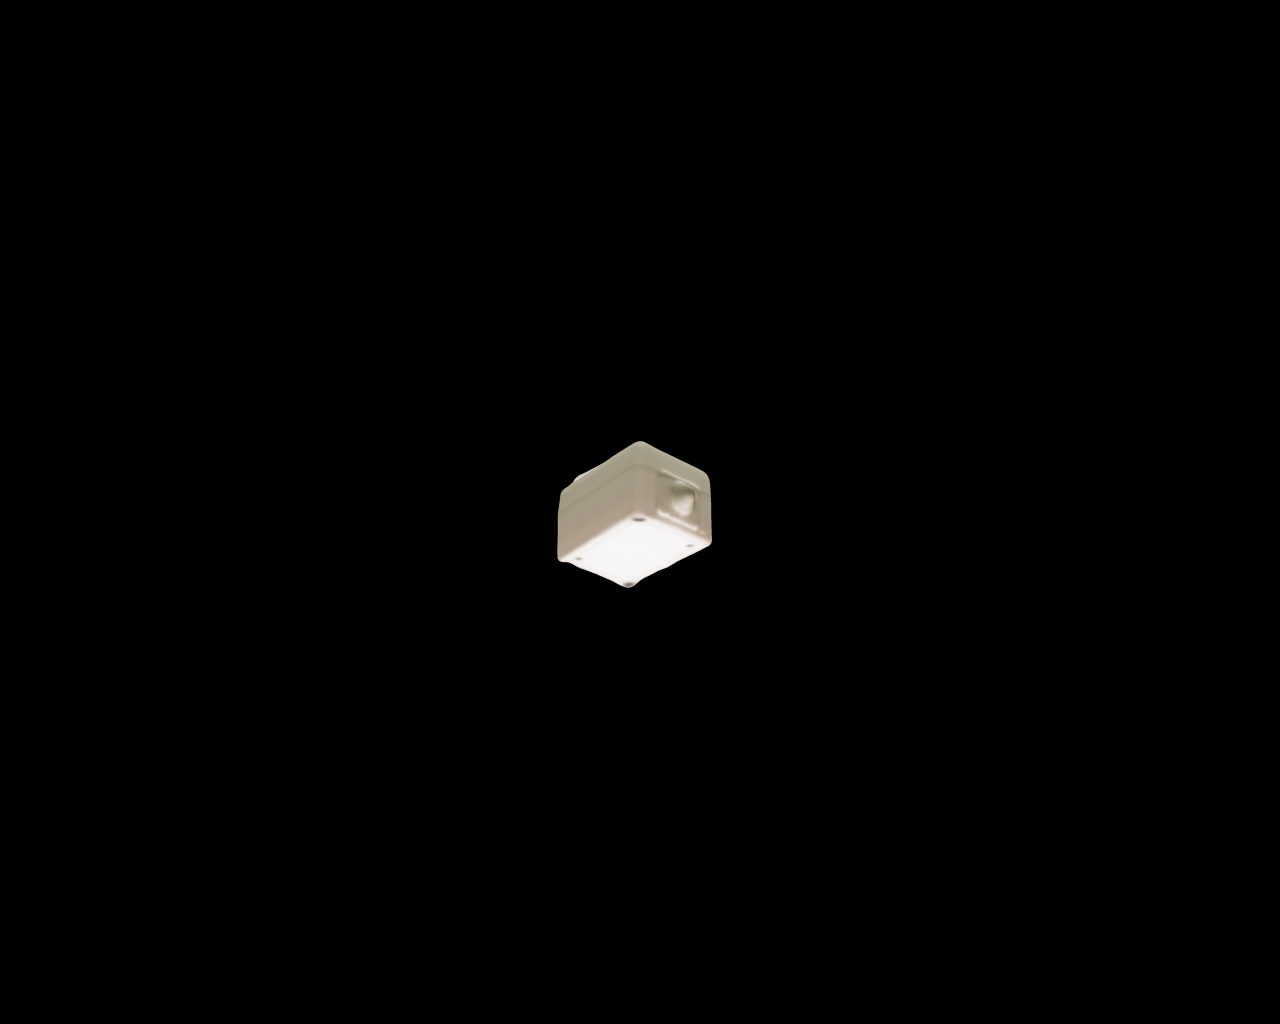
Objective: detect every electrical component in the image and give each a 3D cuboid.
[{"bbox_3d":[0.001,-0.003,0.650,0.062,0.061,0.096,24,-38,-34],"label":"electrical component"}]
